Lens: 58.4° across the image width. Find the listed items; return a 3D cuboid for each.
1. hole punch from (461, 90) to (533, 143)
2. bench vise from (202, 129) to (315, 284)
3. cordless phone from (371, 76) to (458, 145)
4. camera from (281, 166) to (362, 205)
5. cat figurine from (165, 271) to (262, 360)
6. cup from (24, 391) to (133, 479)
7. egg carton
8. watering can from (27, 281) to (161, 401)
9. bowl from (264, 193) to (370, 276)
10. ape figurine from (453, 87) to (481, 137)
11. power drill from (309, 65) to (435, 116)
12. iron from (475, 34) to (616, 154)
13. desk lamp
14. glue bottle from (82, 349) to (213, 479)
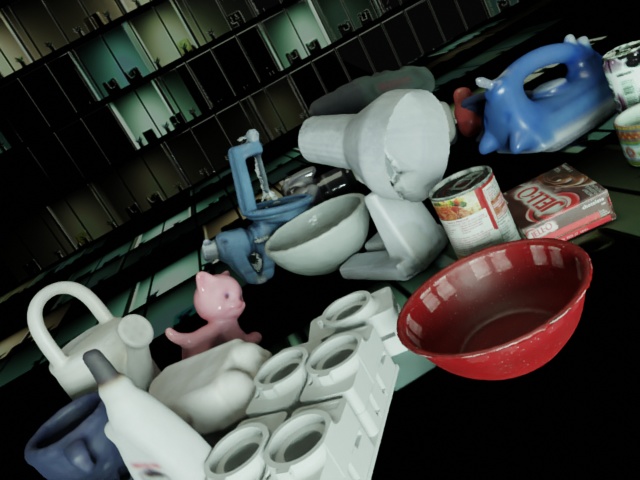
[{"bbox_3d":[0.314,-0.229,0.990,0.101,0.091,0.108,-35,18,-21],"label":"hole punch"},{"bbox_3d":[-0.103,-0.052,0.916,0.208,0.220,0.121,-39,20,-31],"label":"bench vise"},{"bbox_3d":[0.171,-0.246,1.105,0.147,0.185,0.094,-22,18,20],"label":"cordless phone"},{"bbox_3d":[0.003,-0.089,1.064,0.136,0.101,0.143,-27,17,6],"label":"camera"},{"bbox_3d":[-0.135,0.096,0.713,0.067,0.118,0.128,-8,27,50],"label":"cat figurine"},{"bbox_3d":[-0.212,0.210,0.544,0.092,0.095,0.117,-36,18,-21],"label":"cup"},{"bbox_3d":[-0.116,0.162,0.573,0.150,0.069,0.107,-24,17,16],"label":"egg carton"},{"bbox_3d":[-0.258,0.131,0.674,0.172,0.194,0.101,-25,17,11],"label":"watering can"},{"bbox_3d":[0.008,0.003,0.832,0.167,0.075,0.167,-26,17,9],"label":"bowl"},{"bbox_3d":[0.286,-0.250,1.096,0.076,0.092,0.077,-36,18,-23],"label":"ape figurine"},{"bbox_3d":[0.117,-0.192,0.995,0.230,0.209,0.075,-33,18,-15],"label":"power drill"},{"bbox_3d":[0.344,-0.226,0.846,0.258,0.142,0.118,-33,17,-12],"label":"iron"},{"bbox_3d":[0.070,-0.062,0.680,0.118,0.214,0.202,-40,20,-33],"label":"desk lamp"},{"bbox_3d":[-0.129,0.153,0.440,0.078,0.173,0.037,-18,20,31],"label":"glue bottle"}]
